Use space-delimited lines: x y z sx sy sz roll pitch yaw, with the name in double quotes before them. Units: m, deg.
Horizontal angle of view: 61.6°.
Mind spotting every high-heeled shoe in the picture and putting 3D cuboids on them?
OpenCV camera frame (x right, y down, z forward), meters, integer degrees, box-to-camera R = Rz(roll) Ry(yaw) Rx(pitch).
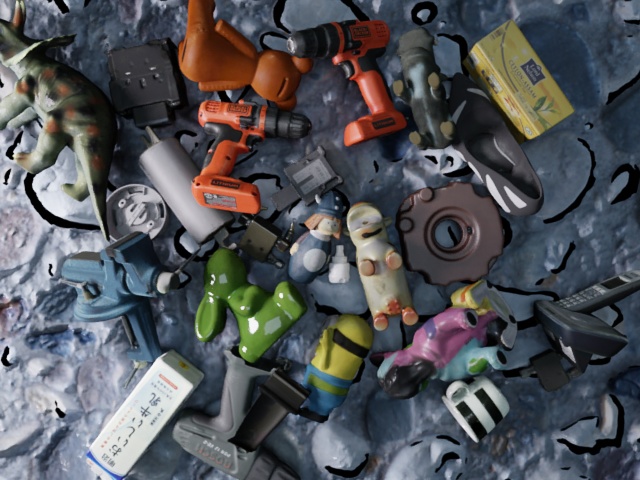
"high-heeled shoe" 0.263 -0.151 0.817 0.086 0.145 0.248 -25 92 2

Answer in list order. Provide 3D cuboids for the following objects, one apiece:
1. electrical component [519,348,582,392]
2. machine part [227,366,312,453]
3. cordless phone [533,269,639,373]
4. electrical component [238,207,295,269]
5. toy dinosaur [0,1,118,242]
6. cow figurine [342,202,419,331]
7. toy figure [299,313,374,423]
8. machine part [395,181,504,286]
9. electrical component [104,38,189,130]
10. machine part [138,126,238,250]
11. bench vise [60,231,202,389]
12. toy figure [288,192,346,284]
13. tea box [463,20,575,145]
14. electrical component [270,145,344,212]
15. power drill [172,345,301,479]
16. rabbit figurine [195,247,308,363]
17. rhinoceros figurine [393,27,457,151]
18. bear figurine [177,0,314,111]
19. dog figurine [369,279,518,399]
"electrical component" 0.378 0.216 0.881 0.094 0.021 0.063 -25 91 2
"machine part" -0.080 0.266 0.823 0.084 0.039 0.139 41 90 -12
"cordless phone" 0.435 0.108 0.813 0.184 0.146 0.088 -28 98 5
"electrical component" -0.090 -0.008 0.888 0.102 0.045 0.078 28 121 4
"toy dinosaur" -0.398 -0.199 0.843 0.405 0.131 0.192 45 96 5
"cow figurine" 0.093 0.031 0.852 0.085 0.127 0.194 -18 105 3
"toy figure" 0.025 0.204 0.868 0.089 0.082 0.180 18 87 -9
"machine part" 0.209 -0.010 0.867 0.179 0.056 0.179 0 92 1
"electrical component" -0.281 -0.251 0.882 0.115 0.058 0.134 -12 90 5
"machine part" -0.216 -0.078 0.873 0.079 0.079 0.243 -36 91 3
"bench vise" -0.297 0.104 0.851 0.224 0.129 0.240 -2 114 16
"toy figure" -0.001 -0.003 0.864 0.058 0.064 0.154 38 112 35
"tea box" 0.305 -0.241 0.837 0.068 0.098 0.169 -35 91 3
"electrical component" -0.028 -0.093 0.880 0.119 0.048 0.075 -30 89 1
"power drill" -0.111 0.288 0.882 0.232 0.086 0.207 19 99 1
"rabbit figurine" -0.124 0.096 0.852 0.159 0.121 0.170 -44 84 0
"rhinoceros figurine" 0.168 -0.234 0.837 0.073 0.112 0.190 -14 96 33
"bear figurine" -0.120 -0.291 0.857 0.196 0.120 0.132 5 47 -22
"dog figurine" 0.186 0.170 0.855 0.219 0.191 0.108 -36 93 37
